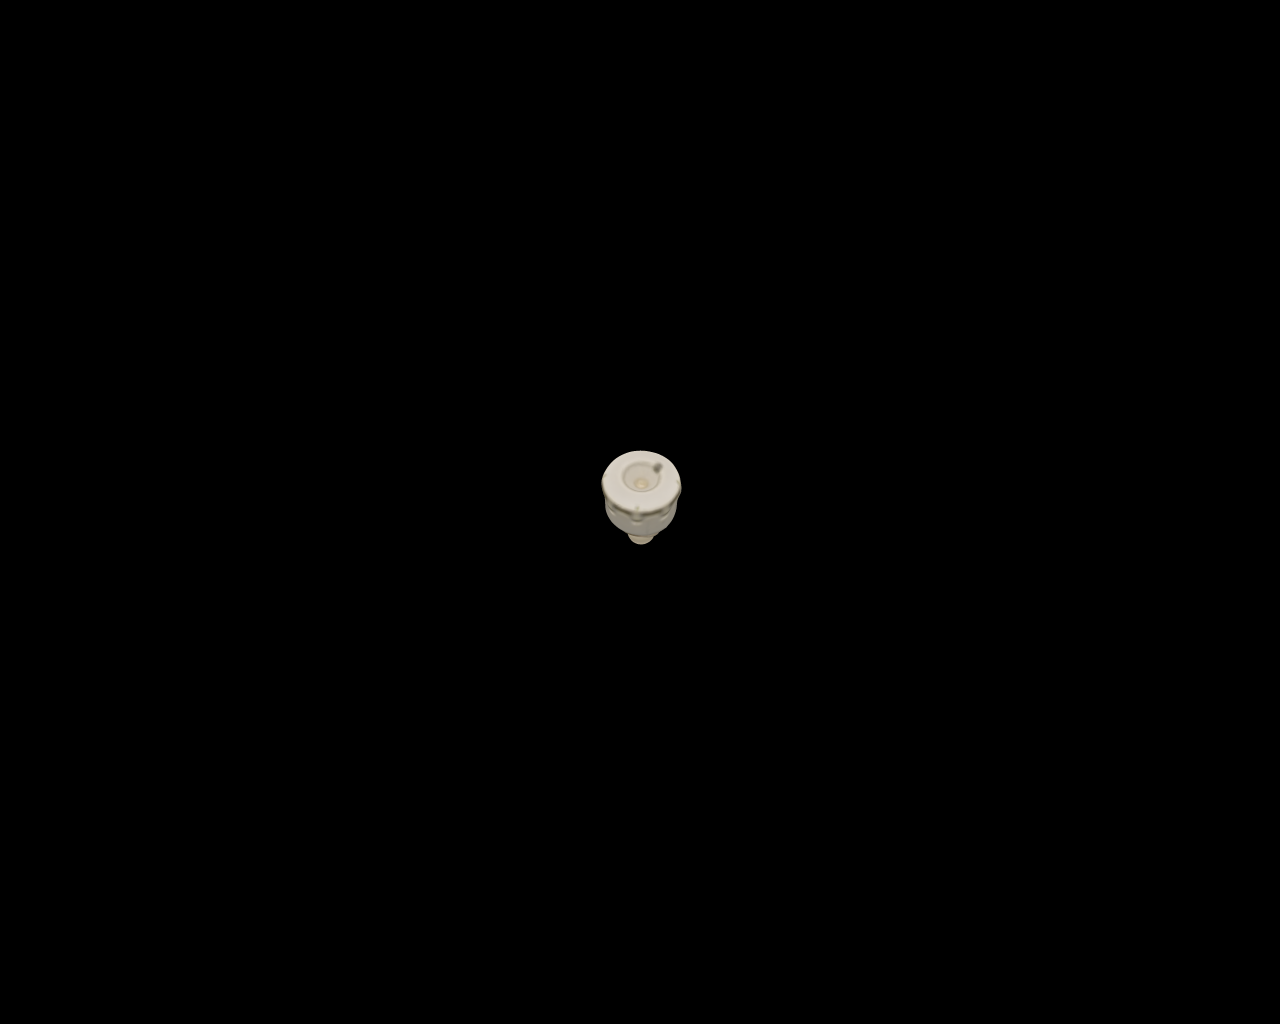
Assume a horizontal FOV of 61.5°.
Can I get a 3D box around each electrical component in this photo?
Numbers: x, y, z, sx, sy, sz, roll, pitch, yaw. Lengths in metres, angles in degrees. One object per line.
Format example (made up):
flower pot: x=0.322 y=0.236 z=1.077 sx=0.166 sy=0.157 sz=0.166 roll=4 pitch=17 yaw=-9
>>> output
electrical component: x=0.001 y=-0.003 z=0.650 sx=0.048 sy=0.048 sz=0.062 roll=0 pitch=-37 yaw=0
